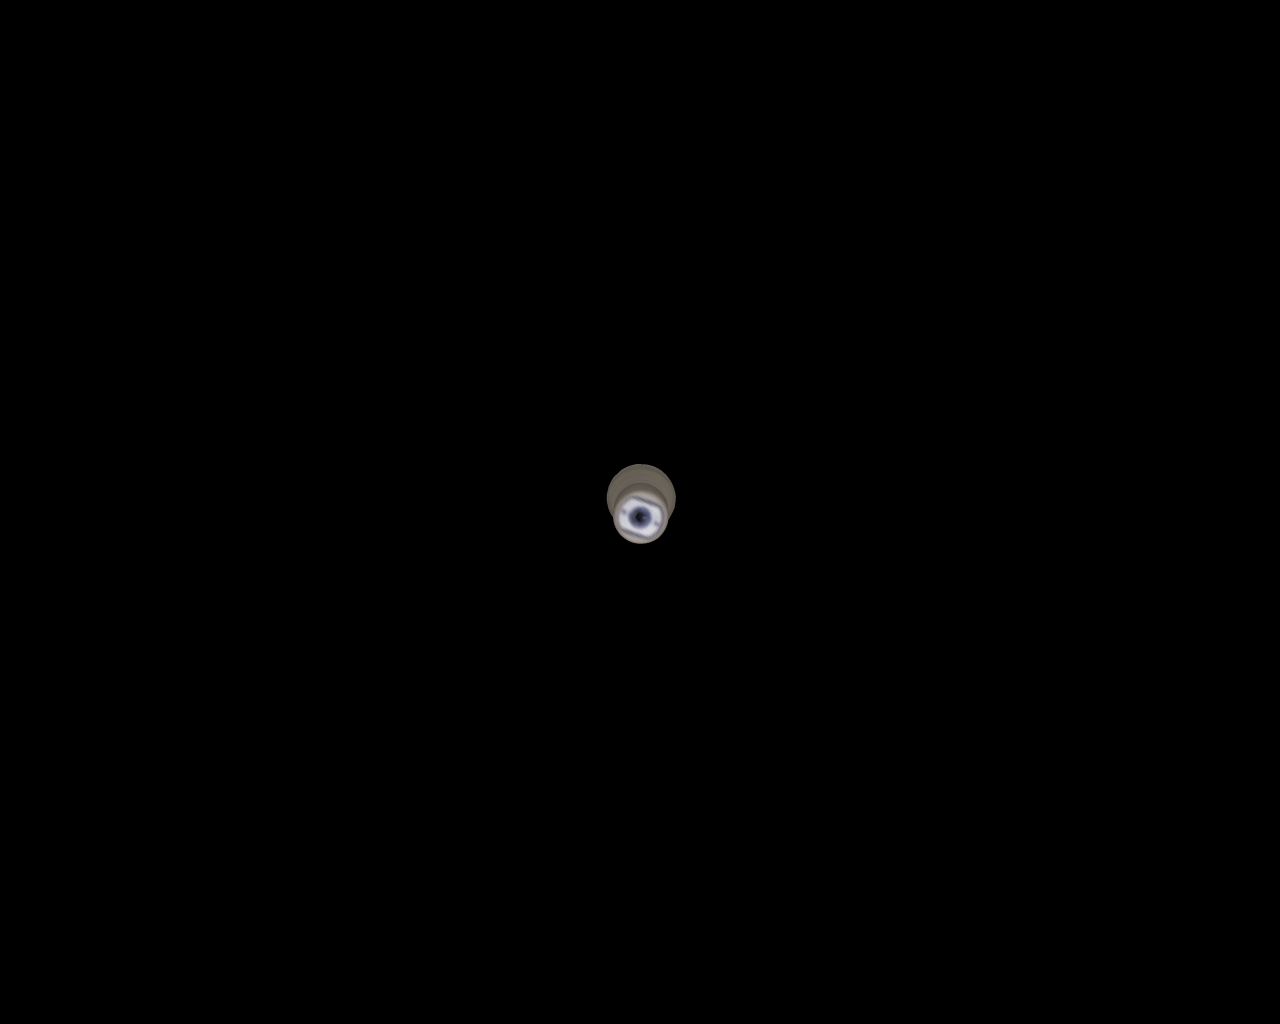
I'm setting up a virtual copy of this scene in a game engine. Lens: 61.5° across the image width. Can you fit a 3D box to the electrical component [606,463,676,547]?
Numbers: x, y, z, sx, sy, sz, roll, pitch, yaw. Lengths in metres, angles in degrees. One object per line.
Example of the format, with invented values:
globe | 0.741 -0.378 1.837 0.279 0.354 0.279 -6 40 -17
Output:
electrical component | 0.001 -0.003 0.650 0.044 0.044 0.065 0 12 0
